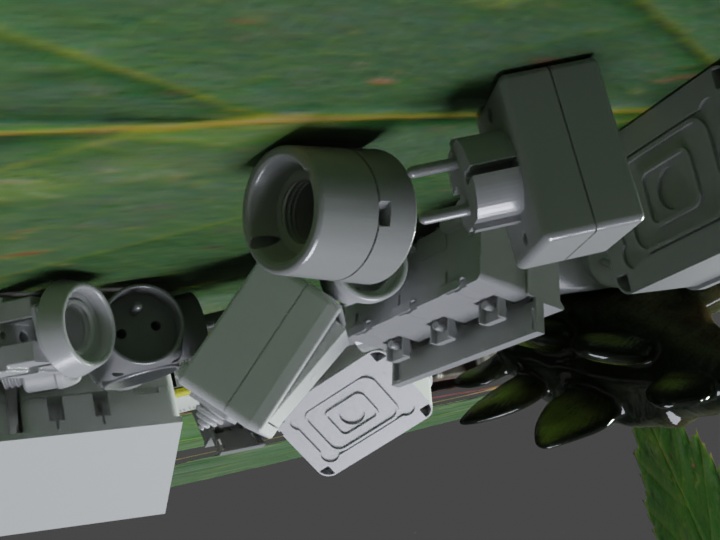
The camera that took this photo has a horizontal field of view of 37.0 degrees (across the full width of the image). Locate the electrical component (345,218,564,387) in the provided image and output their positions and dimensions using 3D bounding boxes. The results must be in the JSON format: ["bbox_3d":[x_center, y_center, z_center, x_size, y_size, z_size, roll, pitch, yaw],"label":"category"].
[{"bbox_3d":[0.048,0.012,0.607,0.063,0.078,0.121,19,151,-32],"label":"electrical component"}]

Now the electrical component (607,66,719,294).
[{"bbox_3d":[0.164,-0.039,0.492,0.057,0.078,0.113,-6,166,-23],"label":"electrical component"}]

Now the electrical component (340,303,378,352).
[{"bbox_3d":[0.006,0.032,0.719,0.081,0.043,0.043,-17,168,14],"label":"electrical component"}]

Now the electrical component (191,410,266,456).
[{"bbox_3d":[-0.105,0.104,0.869,0.042,0.081,0.063,-5,143,-38],"label":"electrical component"}]

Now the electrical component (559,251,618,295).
[{"bbox_3d":[0.153,-0.010,0.663,0.077,0.043,0.079,-14,-171,-2],"label":"electrical component"}]

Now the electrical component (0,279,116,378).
[{"bbox_3d":[-0.155,0.031,0.528,0.055,0.048,0.066,-11,170,22],"label":"electrical component"}]

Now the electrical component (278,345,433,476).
[{"bbox_3d":[-0.006,0.099,0.853,0.113,0.078,0.057,-34,-158,16],"label":"electrical component"}]

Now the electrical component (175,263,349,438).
[{"bbox_3d":[-0.052,0.051,0.584,0.096,0.061,0.061,-57,172,-9],"label":"electrical component"}]

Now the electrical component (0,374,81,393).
[{"bbox_3d":[-0.192,0.054,0.614,0.061,0.035,0.035,-9,167,-12],"label":"electrical component"}]

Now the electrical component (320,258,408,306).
[{"bbox_3d":[0.000,0.000,0.579,0.040,0.040,0.046,-10,174,-18],"label":"electrical component"}]

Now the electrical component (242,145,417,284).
[{"bbox_3d":[-0.013,-0.022,0.424,0.047,0.055,0.055,2,161,-42],"label":"electrical component"}]

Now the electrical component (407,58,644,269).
[{"bbox_3d":[0.057,-0.036,0.411,0.077,0.065,0.047,-12,168,-8],"label":"electrical component"}]

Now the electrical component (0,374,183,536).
[{"bbox_3d":[-0.212,0.108,0.656,0.186,0.060,0.105,-3,139,-21],"label":"electrical component"}]

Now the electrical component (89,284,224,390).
[{"bbox_3d":[-0.110,0.035,0.598,0.079,0.044,0.077,-13,169,-25],"label":"electrical component"}]

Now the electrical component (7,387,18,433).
[{"bbox_3d":[-0.256,0.115,0.757,0.108,0.060,0.108,-13,168,-3],"label":"electrical component"}]
